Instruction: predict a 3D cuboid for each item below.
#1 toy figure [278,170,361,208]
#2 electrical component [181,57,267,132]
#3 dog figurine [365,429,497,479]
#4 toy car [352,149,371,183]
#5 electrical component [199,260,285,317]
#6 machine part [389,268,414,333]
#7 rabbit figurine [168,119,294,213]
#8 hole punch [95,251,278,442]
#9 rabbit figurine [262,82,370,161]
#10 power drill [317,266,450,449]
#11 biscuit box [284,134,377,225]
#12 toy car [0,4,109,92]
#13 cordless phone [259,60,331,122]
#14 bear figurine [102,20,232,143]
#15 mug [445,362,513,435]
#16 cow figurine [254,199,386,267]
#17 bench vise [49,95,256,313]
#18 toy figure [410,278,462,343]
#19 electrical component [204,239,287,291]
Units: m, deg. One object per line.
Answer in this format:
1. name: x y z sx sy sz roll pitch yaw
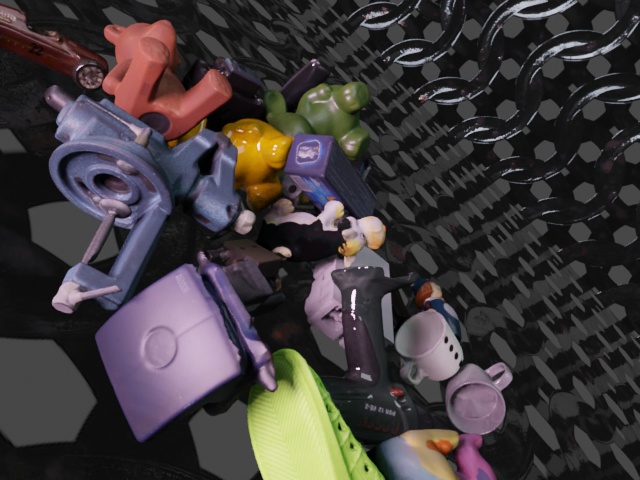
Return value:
1. toy figure: -0.021 -0.095 0.866 0.180 0.082 0.089 -12 25 -40
2. electrical component: -0.150 -0.201 0.790 0.115 0.134 0.058 9 43 -49
3. dog figurine: 0.140 0.307 0.528 0.191 0.108 0.219 22 37 -42
4. toy car: 0.009 -0.146 0.982 0.161 0.109 0.103 21 -3 -32
5. electrical component: -0.089 0.060 0.571 0.048 0.075 0.119 55 31 16
6. machine part: 0.114 0.089 0.881 0.084 0.039 0.139 29 29 -43
7. rabbit figurine: -0.134 -0.113 0.718 0.162 0.122 0.173 48 44 10
8. hole punch: -0.116 0.091 0.450 0.092 0.115 0.142 -3 53 -48
9. rabbit figurine: -0.023 -0.183 0.829 0.159 0.121 0.170 26 40 29
10. power drill: 0.072 0.138 0.631 0.232 0.086 0.207 13 78 -38
11. biscuit box: 0.021 -0.076 0.772 0.202 0.059 0.063 45 57 -59
12. toy car: -0.341 -0.232 0.617 0.202 0.053 0.089 18 21 -46
13. cordless phone: -0.078 -0.242 0.902 0.146 0.184 0.089 16 43 -47
14. bear figurine: -0.194 -0.217 0.660 0.120 0.132 0.196 21 43 -38
15. mug: 0.236 0.220 0.804 0.081 0.109 0.107 41 12 1
16. cow figurine: -0.001 -0.004 0.718 0.098 0.168 0.068 -56 145 -52
17. bench vise: -0.174 -0.024 0.529 0.223 0.129 0.241 41 45 -32
18. toy figure: 0.202 0.120 0.949 0.155 0.058 0.064 -107 -178 -46
19. electrical component: -0.086 0.034 0.655 0.078 0.045 0.102 24 16 20
